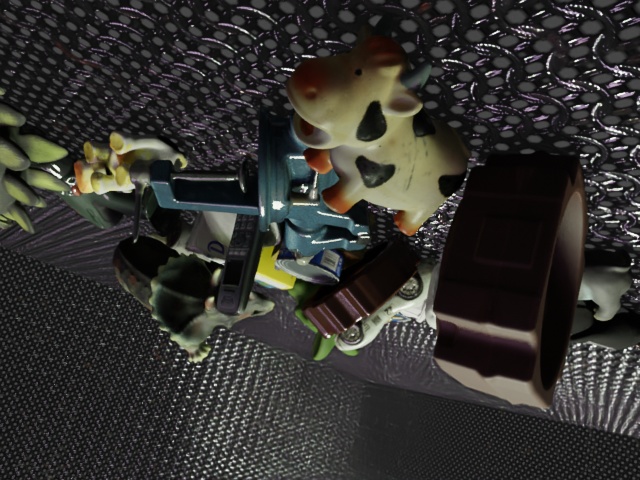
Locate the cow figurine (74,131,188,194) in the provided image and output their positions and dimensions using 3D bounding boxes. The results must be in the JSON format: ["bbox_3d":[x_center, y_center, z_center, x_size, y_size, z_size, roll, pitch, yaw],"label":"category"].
[{"bbox_3d":[-0.249,-0.097,0.694,0.167,0.068,0.098,-2,-172,45],"label":"cow figurine"}]

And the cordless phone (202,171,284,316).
[{"bbox_3d":[-0.113,0.006,0.700,0.147,0.184,0.088,0,161,43],"label":"cordless phone"}]

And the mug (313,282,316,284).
[{"bbox_3d":[0.026,0.116,1.073,0.107,0.110,0.080,-31,143,6],"label":"mug"}]

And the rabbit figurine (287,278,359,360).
[{"bbox_3d":[0.009,0.126,0.936,0.121,0.159,0.170,-7,174,-3],"label":"rabbit figurine"}]

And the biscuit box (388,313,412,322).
[{"bbox_3d":[0.117,0.126,1.064,0.059,0.063,0.202,22,162,-13],"label":"biscuit box"}]

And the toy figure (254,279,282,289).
[{"bbox_3d":[-0.106,0.035,0.950,0.089,0.082,0.180,28,172,43],"label":"toy figure"}]

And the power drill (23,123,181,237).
[{"bbox_3d":[-0.326,-0.079,0.811,0.207,0.086,0.231,9,153,11],"label":"power drill"}]

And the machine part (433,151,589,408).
[{"bbox_3d":[0.178,0.038,0.487,0.087,0.201,0.201,8,162,34],"label":"machine part"}]

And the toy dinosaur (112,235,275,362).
[{"bbox_3d":[-0.254,0.057,0.847,0.405,0.131,0.192,28,153,33],"label":"toy dinosaur"}]

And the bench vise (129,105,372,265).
[{"bbox_3d":[-0.065,-0.050,0.550,0.241,0.129,0.223,1,156,-5],"label":"bench vise"}]

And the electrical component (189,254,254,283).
[{"bbox_3d":[-0.182,0.048,0.996,0.119,0.075,0.047,30,119,-21],"label":"electrical component"}]

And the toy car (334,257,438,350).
[{"bbox_3d":[0.100,0.098,0.814,0.056,0.201,0.073,47,-161,-2],"label":"toy car"}]

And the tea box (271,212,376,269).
[{"bbox_3d":[-0.002,-0.002,0.761,0.098,0.068,0.169,21,161,-13],"label":"tea box"}]

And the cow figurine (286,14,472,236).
[{"bbox_3d":[0.051,-0.080,0.411,0.127,0.085,0.194,-43,143,25],"label":"cow figurine"}]

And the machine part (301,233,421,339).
[{"bbox_3d":[0.057,0.063,0.744,0.056,0.179,0.179,51,159,-2],"label":"machine part"}]

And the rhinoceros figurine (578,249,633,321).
[{"bbox_3d":[0.260,0.041,0.635,0.191,0.073,0.112,5,159,32],"label":"rhinoceros figurine"}]

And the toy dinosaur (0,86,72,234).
[{"bbox_3d":[-0.428,-0.121,0.683,0.198,0.105,0.471,24,149,-6],"label":"toy dinosaur"}]

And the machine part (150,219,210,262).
[{"bbox_3d":[-0.229,0.025,1.058,0.079,0.079,0.243,-1,157,45],"label":"machine part"}]

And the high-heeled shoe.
[{"bbox_3d":[0.357,0.108,0.820,0.145,0.086,0.249,-10,-166,-22],"label":"high-heeled shoe"}]
